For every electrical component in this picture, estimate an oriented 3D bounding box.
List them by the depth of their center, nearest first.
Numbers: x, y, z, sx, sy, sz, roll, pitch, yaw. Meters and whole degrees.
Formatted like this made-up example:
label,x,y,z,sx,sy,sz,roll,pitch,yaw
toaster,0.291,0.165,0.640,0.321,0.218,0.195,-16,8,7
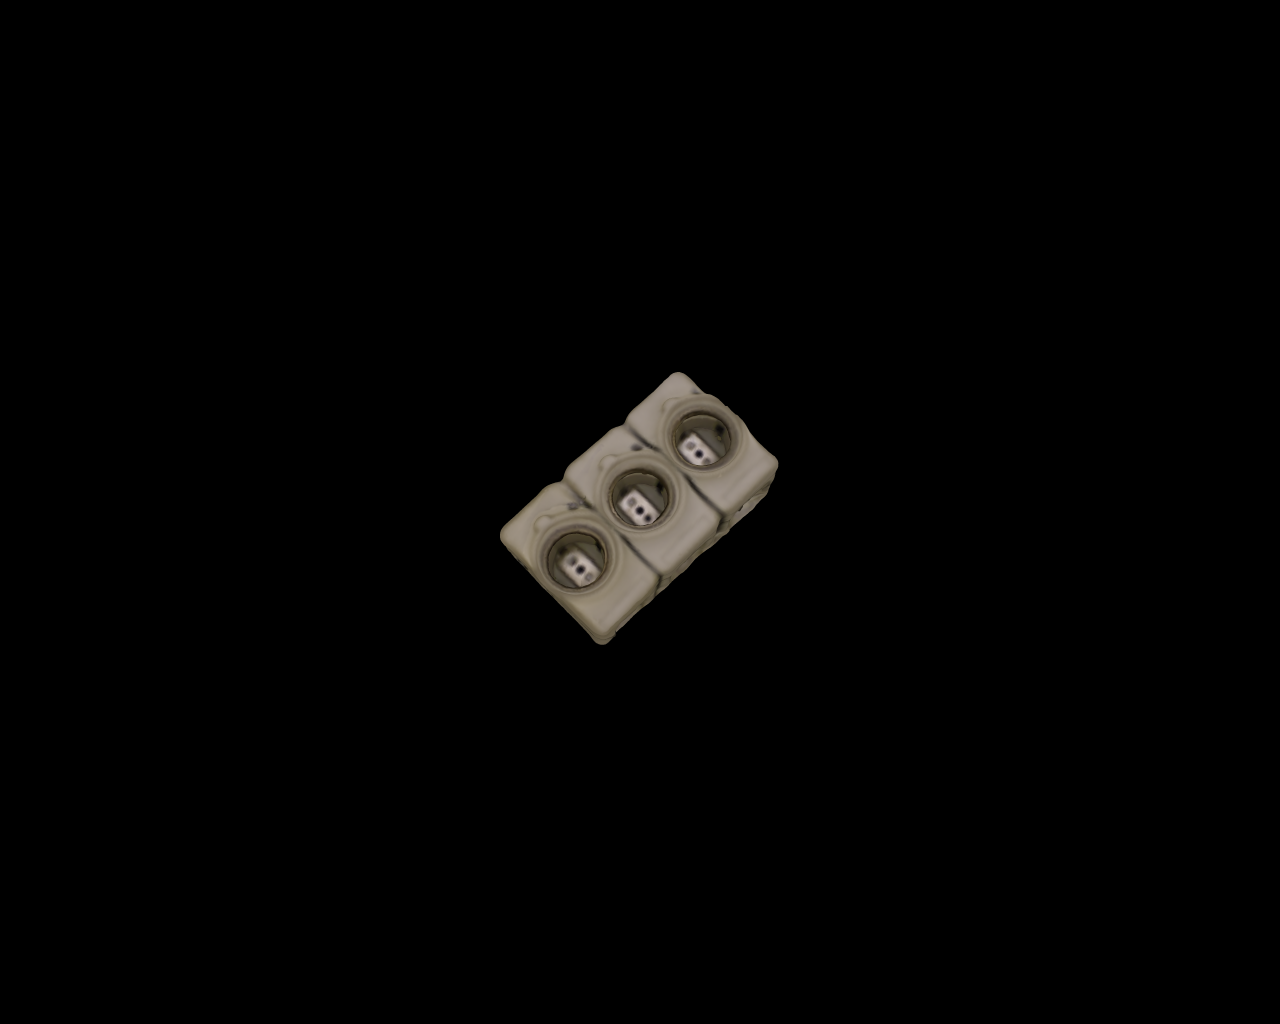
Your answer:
label,x,y,z,sx,sy,sz,roll,pitch,yaw
electrical component,0.001,-0.003,0.650,0.150,0.089,0.061,-43,-12,-11
